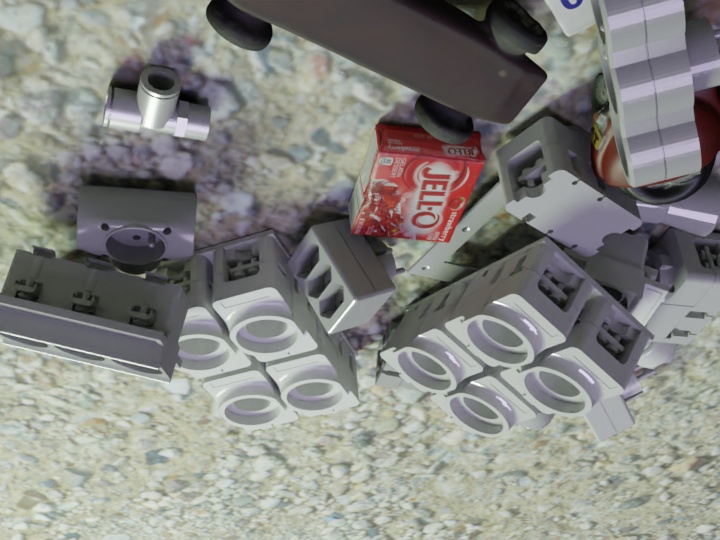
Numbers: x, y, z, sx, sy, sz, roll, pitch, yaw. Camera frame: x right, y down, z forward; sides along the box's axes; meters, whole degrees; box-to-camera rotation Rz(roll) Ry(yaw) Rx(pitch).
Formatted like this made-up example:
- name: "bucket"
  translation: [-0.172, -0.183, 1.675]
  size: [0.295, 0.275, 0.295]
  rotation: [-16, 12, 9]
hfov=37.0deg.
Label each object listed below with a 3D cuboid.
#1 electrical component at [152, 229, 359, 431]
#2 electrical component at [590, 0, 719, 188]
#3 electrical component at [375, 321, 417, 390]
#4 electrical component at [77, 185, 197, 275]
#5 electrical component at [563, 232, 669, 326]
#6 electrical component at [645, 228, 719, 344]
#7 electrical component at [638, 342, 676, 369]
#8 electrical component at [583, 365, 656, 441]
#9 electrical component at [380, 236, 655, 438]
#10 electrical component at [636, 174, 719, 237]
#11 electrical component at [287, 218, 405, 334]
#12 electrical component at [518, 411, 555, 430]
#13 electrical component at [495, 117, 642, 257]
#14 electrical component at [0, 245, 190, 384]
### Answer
- name: "electrical component"
  translation: [-0.080, 0.058, 0.846]
  size: [0.105, 0.060, 0.186]
  rotation: [-15, 142, 13]
- name: "electrical component"
  translation: [0.168, -0.110, 0.566]
  size: [0.074, 0.052, 0.138]
  rotation: [-14, 129, 10]
- name: "electrical component"
  translation: [0.046, 0.075, 0.898]
  size: [0.055, 0.048, 0.066]
  rotation: [12, 141, -10]
- name: "electrical component"
  translation: [-0.154, -0.023, 0.742]
  size: [0.077, 0.044, 0.079]
  rotation: [4, 144, -11]
- name: "electrical component"
  translation: [0.176, 0.026, 0.821]
  size: [0.079, 0.063, 0.121]
  rotation: [21, 142, 3]
- name: "electrical component"
  translation: [0.243, 0.013, 0.833]
  size: [0.056, 0.050, 0.089]
  rotation: [6, 143, -15]
- name: "electrical component"
  translation: [0.232, 0.054, 0.892]
  size: [0.062, 0.043, 0.043]
  rotation: [29, 132, -36]
- name: "electrical component"
  translation: [0.227, 0.101, 0.954]
  size: [0.076, 0.047, 0.083]
  rotation: [-28, 140, 8]
- name: "electrical component"
  translation: [0.106, 0.059, 0.790]
  size: [0.105, 0.060, 0.186]
  rotation: [41, 149, -11]
- name: "electrical component"
  translation: [0.214, -0.049, 0.754]
  size: [0.065, 0.044, 0.044]
  rotation: [7, 142, -8]
- name: "electrical component"
  translation: [0.000, 0.000, 0.781]
  size: [0.077, 0.065, 0.047]
  rotation: [-15, 155, -39]
- name: "electrical component"
  translation: [0.158, 0.125, 0.979]
  size: [0.043, 0.043, 0.062]
  rotation: [-13, 143, 11]
- name: "electrical component"
  translation: [0.139, -0.058, 0.720]
  size: [0.089, 0.055, 0.050]
  rotation: [26, 134, -35]
- name: "electrical component"
  translation: [-0.183, 0.029, 0.736]
  size: [0.121, 0.063, 0.078]
  rotation: [13, 162, 5]
